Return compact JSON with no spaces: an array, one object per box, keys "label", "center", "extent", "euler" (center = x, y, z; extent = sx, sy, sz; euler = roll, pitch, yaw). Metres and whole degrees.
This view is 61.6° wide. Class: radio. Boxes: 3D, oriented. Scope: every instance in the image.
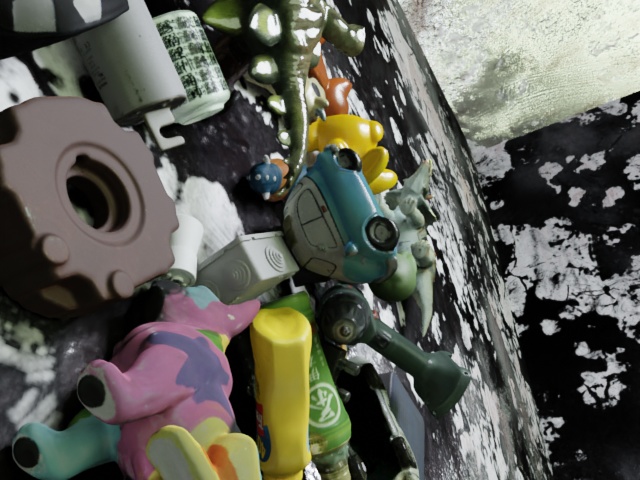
[{"label":"radio","center":[0.088,0.310,0.734],"extent":[0.131,0.073,0.230],"euler":[57,29,-30]}]

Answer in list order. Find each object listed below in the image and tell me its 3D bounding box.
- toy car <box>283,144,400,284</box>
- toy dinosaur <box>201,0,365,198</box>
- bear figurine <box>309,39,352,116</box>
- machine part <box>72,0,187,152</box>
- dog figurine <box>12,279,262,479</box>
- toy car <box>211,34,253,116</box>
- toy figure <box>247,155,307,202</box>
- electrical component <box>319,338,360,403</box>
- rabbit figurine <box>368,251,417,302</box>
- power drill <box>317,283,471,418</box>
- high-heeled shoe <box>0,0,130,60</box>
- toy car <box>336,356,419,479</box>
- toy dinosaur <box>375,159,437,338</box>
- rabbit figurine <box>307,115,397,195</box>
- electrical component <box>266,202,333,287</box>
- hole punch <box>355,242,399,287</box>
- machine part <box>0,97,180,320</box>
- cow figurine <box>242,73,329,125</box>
[{"label":"toy car","center":[0.012,-0.018,0.588],"extent":[0.161,0.103,0.109],"euler":[66,-19,7]},{"label":"toy dinosaur","center":[-0.048,-0.270,0.647],"extent":[0.198,0.105,0.471],"euler":[1,71,-48]},{"label":"bear figurine","center":[0.010,-0.298,0.967],"extent":[0.195,0.132,0.120],"euler":[47,5,-31]},{"label":"machine part","center":[-0.196,-0.199,0.508],"extent":[0.243,0.079,0.079],"euler":[67,24,-9]},{"label":"dog figurine","center":[-0.097,0.120,0.419],"extent":[0.191,0.108,0.219],"euler":[44,19,4]},{"label":"toy car","center":[-0.105,-0.247,0.694],"extent":[0.089,0.053,0.202],"euler":[47,56,-22]},{"label":"toy figure","center":[-0.054,-0.080,0.747],"extent":[0.154,0.058,0.064],"euler":[-1,68,-60]},{"label":"electrical component","center":[0.003,0.160,0.674],"extent":[0.021,0.094,0.063],"euler":[18,93,-63]},{"label":"rabbit figurine","center":[0.073,0.033,0.766],"extent":[0.159,0.121,0.170],"euler":[41,8,-50]},{"label":"power drill","center":[0.082,0.134,0.673],"extent":[0.207,0.086,0.232],"euler":[31,2,-8]},{"label":"high-heeled shoe","center":[-0.248,-0.196,0.360],"extent":[0.249,0.086,0.145],"euler":[-46,127,-49]},{"label":"toy car","center":[0.062,0.233,0.678],"extent":[0.056,0.073,0.202],"euler":[62,4,-40]},{"label":"toy dinosaur","center":[0.197,0.021,1.145],"extent":[0.192,0.131,0.405],"euler":[30,52,-55]},{"label":"rabbit figurine","center":[0.046,-0.114,0.905],"extent":[0.121,0.163,0.173],"euler":[57,42,-55]},{"label":"electrical component","center":[-0.001,-0.002,0.699],"extent":[0.058,0.134,0.115],"euler":[-1,75,-65]},{"label":"hole punch","center":[0.071,0.006,0.913],"extent":[0.115,0.092,0.142],"euler":[57,31,-20]},{"label":"machine part","center":[-0.187,-0.029,0.424],"extent":[0.179,0.056,0.179],"euler":[48,31,-41]},{"label":"cow figurine","center":[-0.053,-0.252,0.844],"extent":[0.194,0.086,0.127],"euler":[21,55,-55]}]
